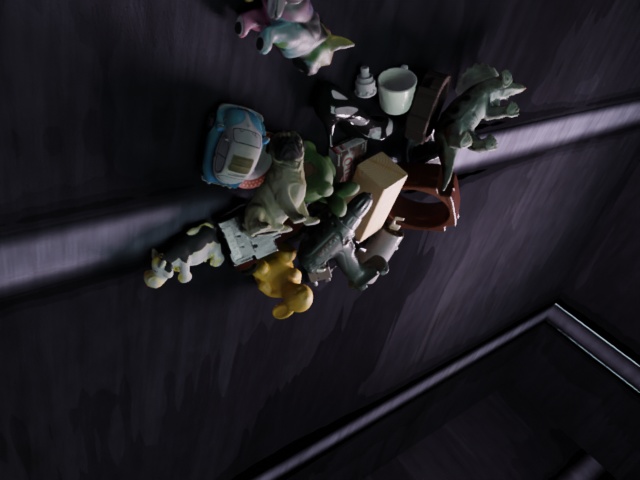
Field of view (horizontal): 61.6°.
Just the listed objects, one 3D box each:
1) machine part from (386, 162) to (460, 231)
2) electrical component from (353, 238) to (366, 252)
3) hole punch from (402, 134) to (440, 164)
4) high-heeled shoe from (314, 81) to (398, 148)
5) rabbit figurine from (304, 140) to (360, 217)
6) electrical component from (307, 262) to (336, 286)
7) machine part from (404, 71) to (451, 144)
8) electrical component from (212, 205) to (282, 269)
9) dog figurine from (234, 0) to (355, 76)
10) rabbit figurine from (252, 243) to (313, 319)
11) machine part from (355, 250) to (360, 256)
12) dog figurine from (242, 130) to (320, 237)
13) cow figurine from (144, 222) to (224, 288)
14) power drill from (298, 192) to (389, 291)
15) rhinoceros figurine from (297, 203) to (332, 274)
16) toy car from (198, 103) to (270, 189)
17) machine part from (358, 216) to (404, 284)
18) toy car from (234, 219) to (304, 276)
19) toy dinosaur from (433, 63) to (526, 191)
[{"bbox_3d":[0.255,-0.112,1.391,0.201,0.201,0.087,62,40,-52],"label":"machine part"},{"bbox_3d":[0.063,0.009,1.383,0.074,0.119,0.047,14,113,-53],"label":"electrical component"},{"bbox_3d":[0.273,-0.231,1.406,0.142,0.092,0.115,-27,170,-21],"label":"hole punch"},{"bbox_3d":[0.085,-0.287,1.170,0.249,0.086,0.145,-25,125,-38],"label":"high-heeled shoe"},{"bbox_3d":[0.009,-0.129,1.192,0.121,0.159,0.170,-61,158,3],"label":"rabbit figurine"},{"bbox_3d":[0.003,0.078,1.457,0.078,0.045,0.102,-17,140,7],"label":"electrical component"},{"bbox_3d":[0.251,-0.312,1.263,0.179,0.056,0.179,-60,166,-26],"label":"machine part"},{"bbox_3d":[-0.150,-0.015,1.156,0.134,0.058,0.114,-23,110,-21],"label":"electrical component"},{"bbox_3d":[-0.031,-0.383,0.928,0.219,0.109,0.191,-12,129,-44],"label":"dog figurine"},{"bbox_3d":[-0.085,0.119,1.295,0.122,0.173,0.162,-25,135,-33],"label":"rabbit figurine"},{"bbox_3d":[0.089,0.040,1.509,0.084,0.039,0.138,-54,143,1],"label":"machine part"},{"bbox_3d":[-0.097,-0.112,1.086,0.172,0.190,0.121,-14,173,8],"label":"dog figurine"},{"bbox_3d":[-0.284,0.031,1.097,0.167,0.068,0.098,-28,134,-29],"label":"cow figurine"},{"bbox_3d":[0.078,0.018,1.270,0.232,0.086,0.207,-40,131,8],"label":"power drill"},{"bbox_3d":[-0.003,-0.004,1.319,0.112,0.073,0.190,7,120,-28],"label":"rhinoceros figurine"},{"bbox_3d":[-0.159,-0.162,0.989,0.109,0.103,0.161,13,111,-31],"label":"toy car"},{"bbox_3d":[0.154,0.034,1.461,0.079,0.079,0.243,-2,131,-44],"label":"machine part"},{"bbox_3d":[-0.124,-0.002,1.241,0.202,0.053,0.089,-38,123,-14],"label":"toy car"},{"bbox_3d":[0.350,-0.287,1.300,0.405,0.192,0.131,-48,114,-12],"label":"toy dinosaur"}]
